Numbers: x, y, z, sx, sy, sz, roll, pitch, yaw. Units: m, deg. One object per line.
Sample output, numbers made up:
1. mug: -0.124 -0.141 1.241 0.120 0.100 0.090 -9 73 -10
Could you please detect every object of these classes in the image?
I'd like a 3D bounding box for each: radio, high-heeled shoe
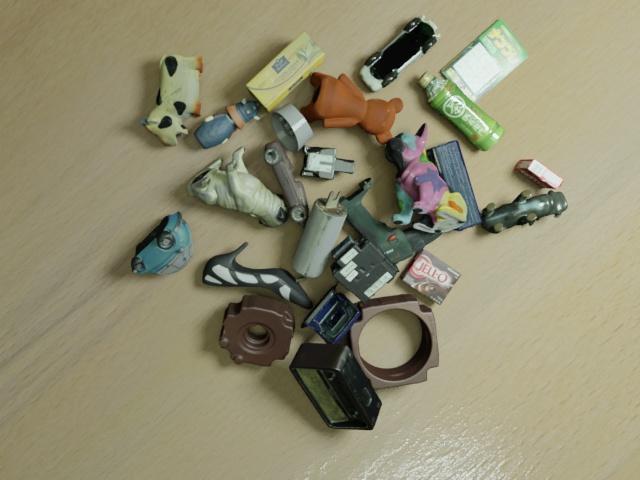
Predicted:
1. radio: 0.040 0.330 1.203 0.131 0.073 0.229 -7 127 33
2. high-heeled shoe: -0.145 0.113 1.227 0.248 0.086 0.145 43 102 -8

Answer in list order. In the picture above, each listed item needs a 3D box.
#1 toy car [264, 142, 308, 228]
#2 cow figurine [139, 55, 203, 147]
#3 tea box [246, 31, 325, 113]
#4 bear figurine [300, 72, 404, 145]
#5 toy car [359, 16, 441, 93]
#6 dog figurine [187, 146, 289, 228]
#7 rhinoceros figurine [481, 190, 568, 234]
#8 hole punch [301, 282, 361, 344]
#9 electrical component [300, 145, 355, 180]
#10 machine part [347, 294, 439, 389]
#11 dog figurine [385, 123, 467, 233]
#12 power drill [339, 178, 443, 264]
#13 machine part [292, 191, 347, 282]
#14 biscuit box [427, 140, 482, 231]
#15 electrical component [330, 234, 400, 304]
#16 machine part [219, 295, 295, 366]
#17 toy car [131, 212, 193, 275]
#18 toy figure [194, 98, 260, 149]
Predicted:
1. toy car: -0.067 -0.124 1.192 0.053 0.089 0.202 -24 97 3
2. cow figurine: -0.318 -0.299 1.157 0.127 0.085 0.194 5 99 -10
3. tea box: -0.074 -0.358 1.159 0.169 0.098 0.068 -41 98 4
4. bear figurine: 0.072 -0.289 1.183 0.196 0.132 0.120 13 98 -23
5. toy car: 0.177 -0.412 1.190 0.202 0.056 0.073 -41 91 1
6. dog figurine: -0.180 -0.085 1.194 0.172 0.121 0.190 -17 120 31
7. rhinoceros figurine: 0.467 -0.061 1.229 0.190 0.112 0.073 -19 70 11
8. hole punch: 0.026 0.172 1.221 0.092 0.116 0.142 37 92 -1
9. electrical component: 0.017 -0.173 1.212 0.119 0.048 0.074 3 97 -4
10. machine part: 0.167 0.233 1.255 0.201 0.087 0.201 -8 96 -3
11. dog figurine: 0.229 -0.139 1.173 0.191 0.108 0.219 11 68 -20
12. power drill: 0.140 -0.039 1.228 0.232 0.086 0.207 -34 106 4
13. machine part: -0.002 -0.004 1.184 0.079 0.079 0.243 17 119 -6
14. biscuit box: 0.308 -0.122 1.232 0.063 0.059 0.202 -19 97 -2
15. electrical component: 0.090 0.056 1.176 0.115 0.058 0.134 -42 108 8
16. machine part: -0.142 0.209 1.221 0.179 0.056 0.179 0 116 0
17. toy car: -0.337 0.025 1.189 0.161 0.109 0.103 -44 115 11
18. toy figure: -0.204 -0.260 1.182 0.154 0.064 0.058 -35 61 -4
